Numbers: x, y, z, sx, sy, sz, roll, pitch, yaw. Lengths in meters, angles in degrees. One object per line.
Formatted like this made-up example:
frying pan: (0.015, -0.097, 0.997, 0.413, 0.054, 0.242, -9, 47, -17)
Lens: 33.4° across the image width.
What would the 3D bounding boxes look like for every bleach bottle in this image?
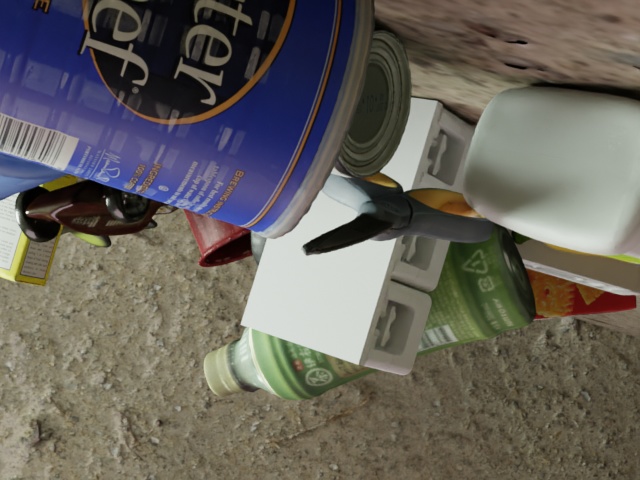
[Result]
bleach bottle: (0.185, -0.010, 0.546, 0.250, 0.068, 0.103, 16, -177, -44)

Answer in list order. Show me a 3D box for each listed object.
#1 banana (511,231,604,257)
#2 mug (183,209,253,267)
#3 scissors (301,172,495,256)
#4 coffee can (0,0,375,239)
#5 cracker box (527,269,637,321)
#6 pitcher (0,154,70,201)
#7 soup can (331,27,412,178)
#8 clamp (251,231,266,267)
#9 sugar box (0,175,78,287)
banana: (0.226, 0.006, 0.692, 0.198, 0.037, 0.069, 9, -146, 14)
mug: (-0.068, -0.037, 0.870, 0.093, 0.081, 0.117, -19, 169, -24)
scissors: (0.013, -0.016, 0.463, 0.096, 0.016, 0.201, 24, -166, 29)
coffee can: (-0.066, -0.069, 0.375, 0.140, 0.103, 0.103, 17, 178, -18)
cracker box: (0.156, 0.038, 0.982, 0.213, 0.072, 0.164, -5, 180, -7)
pitcher: (-0.187, -0.079, 0.569, 0.144, 0.149, 0.243, 29, 170, -23)
soup can: (-0.018, -0.068, 0.487, 0.102, 0.068, 0.068, 14, 177, 33)
clamp: (-0.006, 0.001, 0.847, 0.036, 0.164, 0.210, 13, 140, 29)
sugar box: (-0.237, -0.060, 0.844, 0.093, 0.176, 0.048, 16, 176, 24)
